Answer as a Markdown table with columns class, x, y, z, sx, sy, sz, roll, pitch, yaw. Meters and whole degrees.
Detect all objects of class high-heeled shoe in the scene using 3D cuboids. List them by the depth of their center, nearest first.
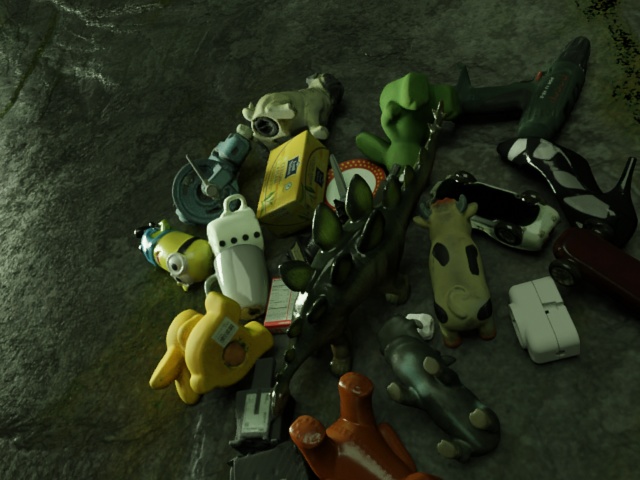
| class | x | y | z | sx | sy | sz | roll | pitch | yaw |
| --- | --- | --- | --- | --- | --- | --- | --- | --- | --- |
| high-heeled shoe | 0.338 | -0.065 | 0.774 | 0.249 | 0.086 | 0.145 | 27 | 99 | 57 |

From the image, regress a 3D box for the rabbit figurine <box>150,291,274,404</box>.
| class | x | y | z | sx | sy | sz | roll | pitch | yaw |
| --- | --- | --- | --- | --- | --- | --- | --- | --- | --- |
| rabbit figurine | -0.174 | 0.161 | 0.802 | 0.173 | 0.121 | 0.162 | 11 | 69 | 50 |

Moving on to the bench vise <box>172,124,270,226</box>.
| class | x | y | z | sx | sy | sz | roll | pitch | yaw |
| --- | --- | --- | --- | --- | --- | --- | --- | --- | --- |
| bench vise | -0.181 | -0.114 | 0.974 | 0.223 | 0.128 | 0.241 | -43 | 14 | -2 |

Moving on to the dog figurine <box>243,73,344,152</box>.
| class | x | y | z | sx | sy | sz | roll | pitch | yaw |
| --- | --- | --- | --- | --- | --- | --- | --- | --- | --- |
| dog figurine | -0.047 | -0.265 | 1.037 | 0.121 | 0.172 | 0.190 | -37 | 33 | 46 |

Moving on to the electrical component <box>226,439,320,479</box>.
| class | x | y | z | sx | sy | sz | roll | pitch | yaw |
| --- | --- | --- | --- | --- | --- | --- | --- | --- | --- |
| electrical component | -0.051 | 0.316 | 0.637 | 0.115 | 0.058 | 0.134 | -22 | 47 | 10 |

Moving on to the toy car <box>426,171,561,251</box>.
| class | x | y | z | sx | sy | sz | roll | pitch | yaw |
| --- | --- | --- | --- | --- | --- | --- | --- | --- | --- |
| toy car | 0.245 | -0.045 | 0.785 | 0.202 | 0.056 | 0.073 | 27 | 73 | 45 |

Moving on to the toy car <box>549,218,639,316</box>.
| class | x | y | z | sx | sy | sz | roll | pitch | yaw |
| --- | --- | --- | --- | --- | --- | --- | --- | --- | --- |
| toy car | 0.371 | 0.056 | 0.634 | 0.202 | 0.053 | 0.089 | 37 | 69 | 20 |

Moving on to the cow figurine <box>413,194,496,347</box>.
| class | x | y | z | sx | sy | sz | roll | pitch | yaw |
| --- | --- | --- | --- | --- | --- | --- | --- | --- | --- |
| cow figurine | 0.177 | 0.028 | 0.714 | 0.086 | 0.127 | 0.195 | -10 | 53 | 14 |

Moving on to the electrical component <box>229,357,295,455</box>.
| class | x | y | z | sx | sy | sz | roll | pitch | yaw |
| --- | --- | --- | --- | --- | --- | --- | --- | --- | --- |
| electrical component | -0.076 | 0.224 | 0.729 | 0.075 | 0.047 | 0.119 | -12 | 49 | 15 |

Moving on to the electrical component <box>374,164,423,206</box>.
| class | x | y | z | sx | sy | sz | roll | pitch | yaw |
| --- | --- | --- | --- | --- | --- | --- | --- | --- | --- |
| electrical component | 0.120 | -0.062 | 0.844 | 0.078 | 0.045 | 0.102 | 34 | 101 | 24 |

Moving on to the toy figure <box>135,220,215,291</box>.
| class | x | y | z | sx | sy | sz | roll | pitch | yaw |
| --- | --- | --- | --- | --- | --- | --- | --- | --- | --- |
| toy figure | -0.259 | 0.017 | 0.962 | 0.180 | 0.082 | 0.089 | 26 | 69 | 41 |

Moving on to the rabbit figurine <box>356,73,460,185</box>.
| class | x | y | z | sx | sy | sz | roll | pitch | yaw |
| --- | --- | --- | --- | --- | --- | --- | --- | --- | --- |
| rabbit figurine | 0.137 | -0.172 | 0.896 | 0.159 | 0.121 | 0.170 | 0 | 85 | 45 |

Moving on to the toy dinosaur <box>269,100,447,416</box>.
| class | x | y | z | sx | sy | sz | roll | pitch | yaw |
| --- | --- | --- | --- | --- | --- | --- | --- | --- | --- |
| toy dinosaur | 0.059 | 0.021 | 0.727 | 0.105 | 0.198 | 0.471 | 22 | 68 | 29 |

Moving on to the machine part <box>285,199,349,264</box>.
| class | x | y | z | sx | sy | sz | roll | pitch | yaw |
| --- | --- | --- | --- | --- | --- | --- | --- | --- | --- |
| machine part | -0.002 | -0.003 | 0.860 | 0.139 | 0.039 | 0.084 | -50 | 37 | 19 |

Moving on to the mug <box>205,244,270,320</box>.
| class | x | y | z | sx | sy | sz | roll | pitch | yaw |
| --- | --- | --- | --- | --- | --- | --- | --- | --- | --- |
| mug | -0.130 | 0.075 | 0.855 | 0.110 | 0.080 | 0.107 | -23 | 56 | 1 |

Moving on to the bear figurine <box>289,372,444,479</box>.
| class | x | y | z | sx | sy | sz | roll | pitch | yaw |
| --- | --- | --- | --- | --- | --- | --- | --- | --- | --- |
| bear figurine | 0.076 | 0.255 | 0.580 | 0.120 | 0.131 | 0.196 | -34 | 37 | -30 |

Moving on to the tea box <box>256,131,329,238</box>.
| class | x | y | z | sx | sy | sz | roll | pitch | yaw |
| --- | --- | --- | --- | --- | --- | --- | --- | --- | --- |
| tea box | -0.046 | -0.099 | 0.945 | 0.098 | 0.068 | 0.170 | -25 | 42 | 33 |

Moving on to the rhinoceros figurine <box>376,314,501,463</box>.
| class | x | y | z | sx | sy | sz | roll | pitch | yaw |
| --- | --- | --- | --- | --- | --- | --- | --- | --- | --- |
| rhinoceros figurine | 0.137 | 0.167 | 0.637 | 0.073 | 0.112 | 0.190 | -52 | 59 | 18 |

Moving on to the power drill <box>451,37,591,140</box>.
| class | x | y | z | sx | sy | sz | roll | pitch | yaw |
| --- | --- | --- | --- | --- | --- | --- | --- | --- | --- |
| power drill | 0.334 | -0.258 | 0.913 | 0.208 | 0.085 | 0.232 | 12 | 62 | 23 |
